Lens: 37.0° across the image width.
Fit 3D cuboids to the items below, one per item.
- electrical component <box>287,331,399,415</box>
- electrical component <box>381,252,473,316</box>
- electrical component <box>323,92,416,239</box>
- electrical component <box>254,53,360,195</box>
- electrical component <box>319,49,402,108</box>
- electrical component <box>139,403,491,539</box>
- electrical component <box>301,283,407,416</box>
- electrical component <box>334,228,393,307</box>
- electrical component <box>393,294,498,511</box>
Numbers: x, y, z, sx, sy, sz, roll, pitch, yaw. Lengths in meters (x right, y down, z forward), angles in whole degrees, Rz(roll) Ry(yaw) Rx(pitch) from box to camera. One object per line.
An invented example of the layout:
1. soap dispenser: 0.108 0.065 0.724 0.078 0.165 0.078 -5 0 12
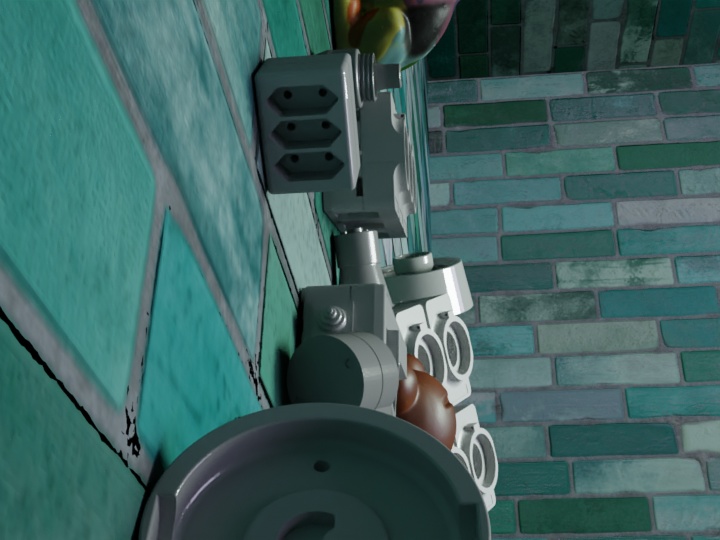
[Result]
1. electrical component: -0.017 0.104 0.587 0.074 0.052 0.138 -1 87 -57
2. electrical component: 0.058 0.014 1.098 0.108 0.108 0.060 -60 141 -79
3. electrical component: 0.010 -0.080 0.868 0.150 0.062 0.089 49 39 -81
4. electrical component: -0.026 -0.085 0.589 0.076 0.047 0.065 -80 166 -66
5. electrical component: -0.001 -0.138 0.778 0.043 0.062 0.043 -3 90 -84
6. electrical component: -0.014 0.102 0.349 0.108 0.108 0.060 -85 176 -54
7. electrical component: -0.004 0.052 0.677 0.096 0.061 0.061 80 10 -53
8. electrical component: 0.000 0.000 0.843 0.044 0.044 0.065 4 79 -84
9. electrical component: 0.054 0.121 0.885 0.105 0.060 0.186 -17 95 -60
